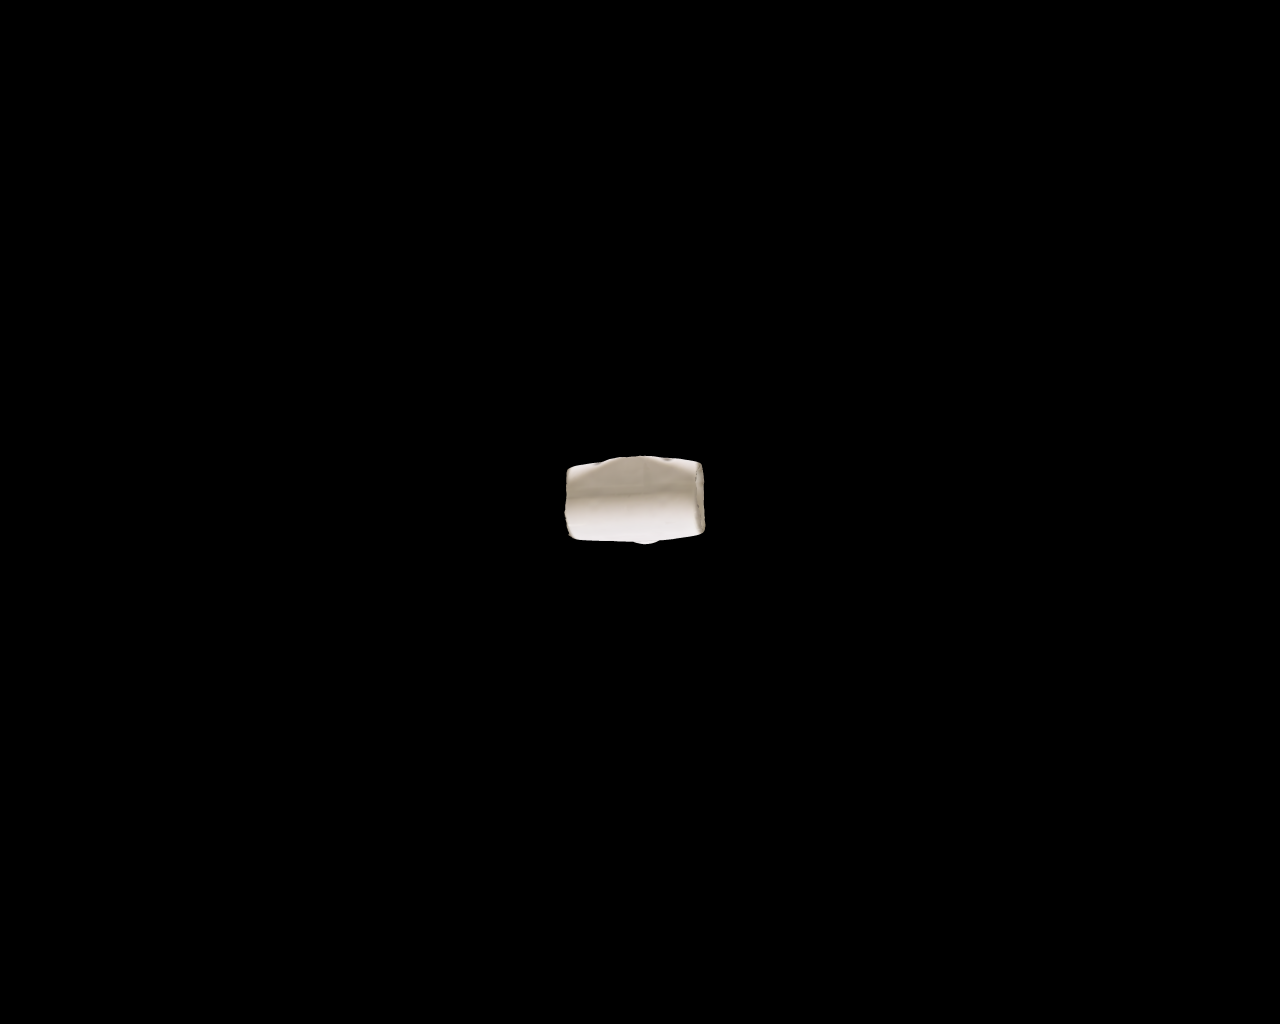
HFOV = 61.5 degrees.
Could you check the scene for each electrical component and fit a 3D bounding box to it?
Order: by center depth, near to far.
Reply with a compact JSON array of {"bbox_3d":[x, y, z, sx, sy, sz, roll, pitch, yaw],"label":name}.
[{"bbox_3d":[0.001,-0.003,0.650,0.077,0.044,0.079,-3,-15,9],"label":"electrical component"}]
